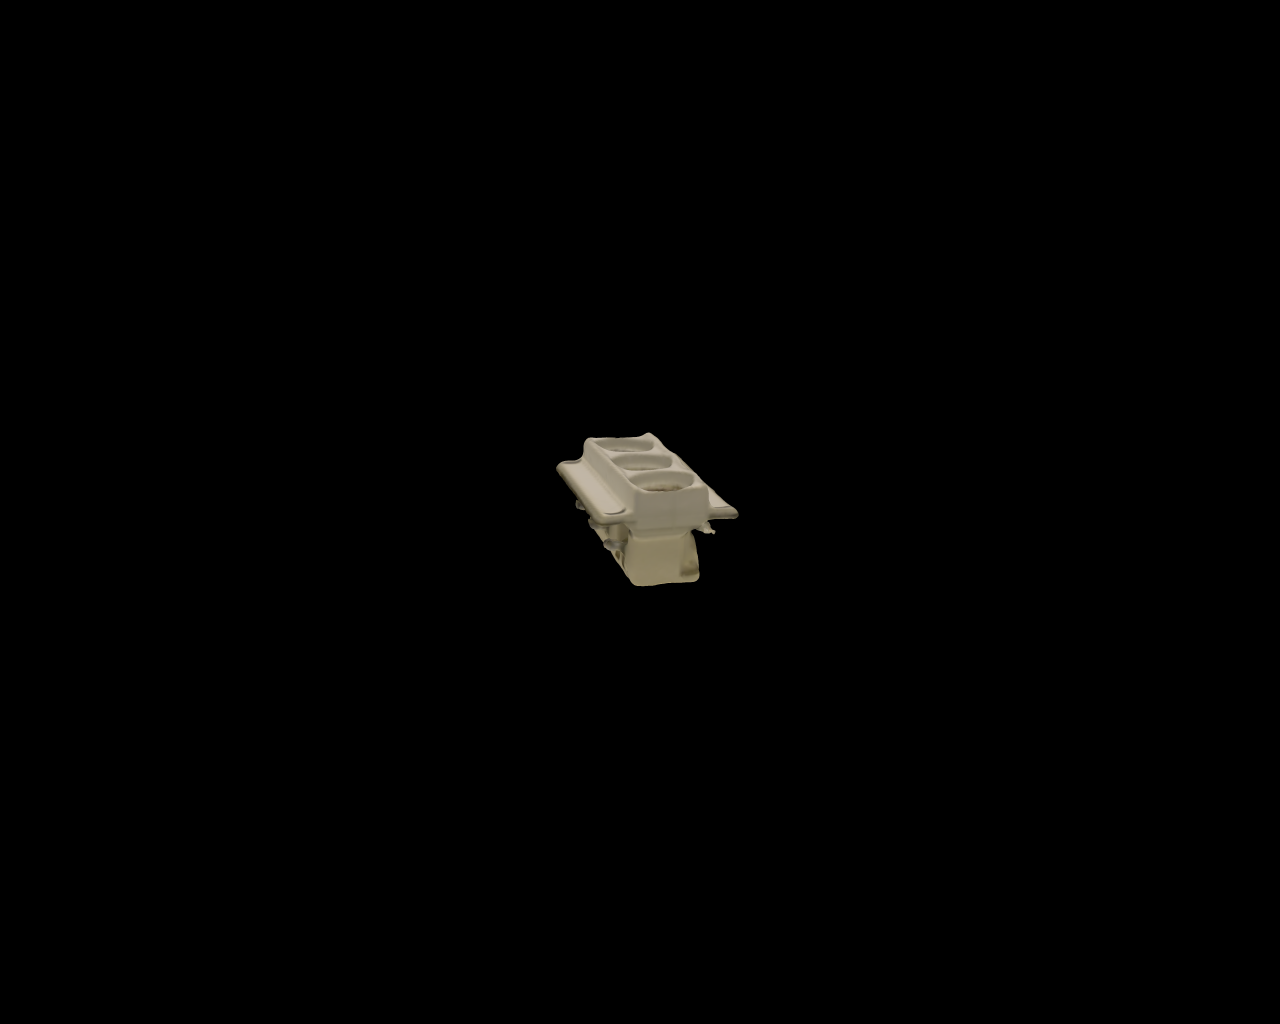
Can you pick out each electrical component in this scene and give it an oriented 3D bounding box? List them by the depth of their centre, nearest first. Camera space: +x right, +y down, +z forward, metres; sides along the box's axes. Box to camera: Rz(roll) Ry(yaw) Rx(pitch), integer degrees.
[{"bbox_3d":[0.001,-0.003,0.650,0.079,0.063,0.121,-5,19,-15],"label":"electrical component"}]
